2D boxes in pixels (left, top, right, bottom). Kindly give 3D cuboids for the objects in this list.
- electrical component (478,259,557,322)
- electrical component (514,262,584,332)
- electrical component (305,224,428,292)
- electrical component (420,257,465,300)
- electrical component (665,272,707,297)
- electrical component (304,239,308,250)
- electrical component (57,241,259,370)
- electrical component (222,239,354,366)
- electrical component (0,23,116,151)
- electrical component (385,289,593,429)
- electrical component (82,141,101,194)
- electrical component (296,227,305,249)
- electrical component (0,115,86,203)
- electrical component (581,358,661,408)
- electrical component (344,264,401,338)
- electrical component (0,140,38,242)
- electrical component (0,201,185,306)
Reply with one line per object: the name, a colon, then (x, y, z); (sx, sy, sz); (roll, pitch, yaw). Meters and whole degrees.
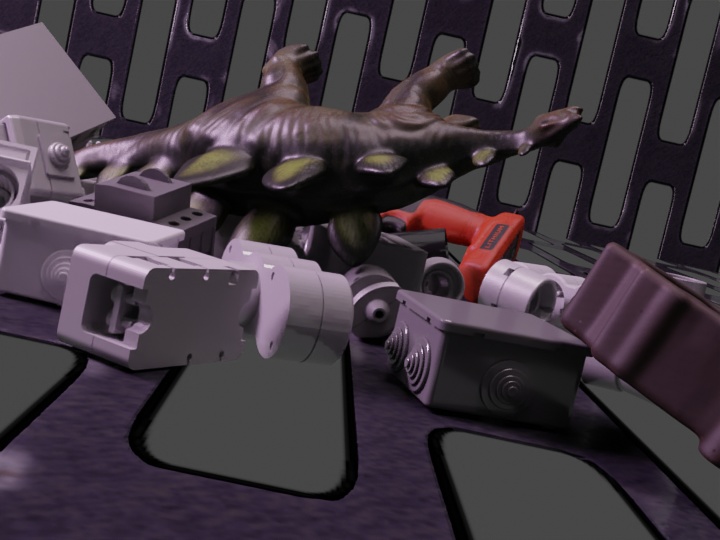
electrical component: (0.136, 0.024, 0.924); (0.047, 0.055, 0.055); (22, 11, 36)
electrical component: (0.193, 0.031, 0.969); (0.074, 0.052, 0.138); (7, 8, -39)
electrical component: (0.000, 0.000, 0.849); (0.078, 0.057, 0.113); (11, 7, -14)
electrical component: (0.060, 0.013, 0.913); (0.066, 0.048, 0.055); (10, -1, -18)
electrical component: (0.258, 0.042, 0.892); (0.044, 0.077, 0.079); (15, 7, 20)
electrical component: (-0.013, -0.008, 0.928); (0.078, 0.040, 0.040); (5, 5, 15)
electrical component: (-0.103, 0.016, 0.543); (0.056, 0.050, 0.089); (16, 7, 29)
electrical component: (-0.063, 0.015, 0.625); (0.074, 0.052, 0.138); (9, 7, -24)
electrical component: (-0.308, -0.127, 0.891); (0.105, 0.060, 0.186); (53, 35, -3)
electrical component: (0.068, 0.049, 0.597); (0.100, 0.048, 0.100); (11, 7, -15)
electrical component: (-0.258, -0.086, 1.014); (0.052, 0.073, 0.138); (14, 7, 10)
electrical component: (-0.069, -0.029, 0.945); (0.043, 0.062, 0.043); (12, 7, -1)
electrical component: (-0.248, -0.069, 0.775); (0.096, 0.061, 0.061); (-24, -15, 32)
electrical component: (0.180, 0.065, 0.715); (0.065, 0.044, 0.044); (11, 5, 35)
electrical component: (0.009, 0.023, 0.733); (0.043, 0.043, 0.081); (12, 7, -7)
electrical component: (-0.277, -0.050, 0.691); (0.121, 0.078, 0.063); (12, -22, -9)
electrical component: (-0.159, -0.006, 0.638); (0.100, 0.048, 0.099); (13, 7, 1)
